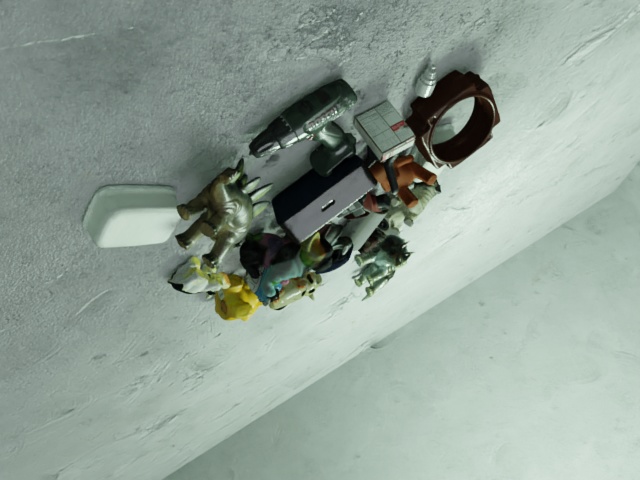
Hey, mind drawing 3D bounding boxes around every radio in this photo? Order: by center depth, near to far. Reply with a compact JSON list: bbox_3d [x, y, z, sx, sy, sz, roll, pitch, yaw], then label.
[{"bbox_3d":[0.003,-0.106,1.208,0.229,0.131,0.073,-36,122,4],"label":"radio"}]

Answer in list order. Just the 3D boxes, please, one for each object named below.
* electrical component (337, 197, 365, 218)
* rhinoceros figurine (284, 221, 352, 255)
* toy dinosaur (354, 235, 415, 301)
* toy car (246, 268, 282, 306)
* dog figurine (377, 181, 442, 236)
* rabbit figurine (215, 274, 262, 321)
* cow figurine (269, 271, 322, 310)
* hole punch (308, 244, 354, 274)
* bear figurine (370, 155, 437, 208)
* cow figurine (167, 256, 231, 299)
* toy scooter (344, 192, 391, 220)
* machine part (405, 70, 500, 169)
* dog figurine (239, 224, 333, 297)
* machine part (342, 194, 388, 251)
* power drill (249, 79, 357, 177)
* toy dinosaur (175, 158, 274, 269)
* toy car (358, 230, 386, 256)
[{"bbox_3d":[0.066,-0.089,1.300,0.075,0.048,0.119,-21,127,22],"label":"electrical component"},{"bbox_3d":[-0.003,-0.004,1.390,0.190,0.073,0.112,2,104,-27],"label":"rhinoceros figurine"},{"bbox_3d":[0.226,0.100,1.938,0.192,0.131,0.404,-28,162,-12],"label":"toy dinosaur"},{"bbox_3d":[-0.146,0.089,1.427,0.109,0.103,0.161,144,-35,-76],"label":"toy car"},{"bbox_3d":[0.259,-0.108,1.613,0.172,0.121,0.190,-11,-159,49],"label":"dog figurine"},{"bbox_3d":[-0.198,0.168,1.498,0.173,0.122,0.162,-19,157,-33],"label":"rabbit figurine"},{"bbox_3d":[-0.077,0.158,1.681,0.195,0.086,0.127,-26,150,-22],"label":"cow figurine"},{"bbox_3d":[0.030,0.041,1.534,0.115,0.092,0.142,-51,-171,29],"label":"hole punch"},{"bbox_3d":[0.195,-0.165,1.368,0.120,0.132,0.195,-53,157,16],"label":"bear figurine"},{"bbox_3d":[-0.293,0.104,1.317,0.098,0.068,0.167,-33,154,11],"label":"cow figurine"},{"bbox_3d":[0.085,-0.099,1.410,0.135,0.075,0.183,-17,157,40],"label":"toy scooter"},{"bbox_3d":[0.320,-0.282,1.283,0.201,0.087,0.200,-36,138,6],"label":"machine part"},{"bbox_3d":[-0.071,0.020,1.282,0.219,0.191,0.108,-43,172,29],"label":"dog figurine"},{"bbox_3d":[0.124,-0.047,1.557,0.079,0.079,0.243,-12,149,-41],"label":"machine part"},{"bbox_3d":[-0.017,-0.207,1.082,0.232,0.086,0.207,-39,149,4],"label":"power drill"},{"bbox_3d":[-0.185,-0.041,1.082,0.198,0.105,0.471,-46,176,-24],"label":"toy dinosaur"},{"bbox_3d":[0.175,-0.008,1.698,0.089,0.053,0.202,-47,175,23],"label":"toy car"}]
